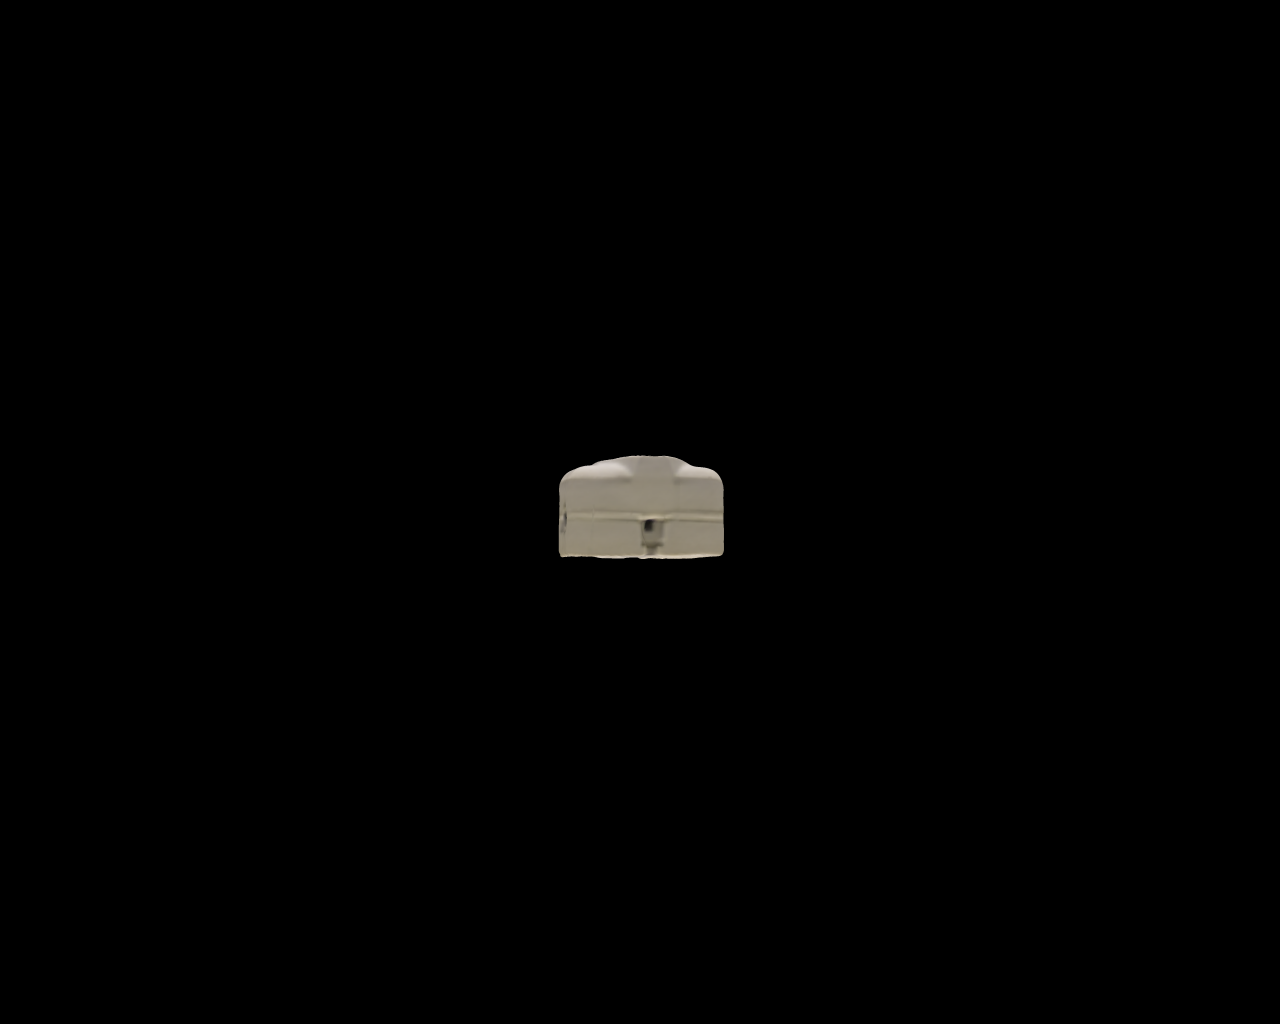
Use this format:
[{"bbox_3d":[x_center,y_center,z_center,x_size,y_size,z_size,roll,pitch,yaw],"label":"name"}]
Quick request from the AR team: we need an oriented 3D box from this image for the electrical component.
[{"bbox_3d":[0.001,-0.003,0.650,0.095,0.059,0.053,1,-4,-15],"label":"electrical component"}]
